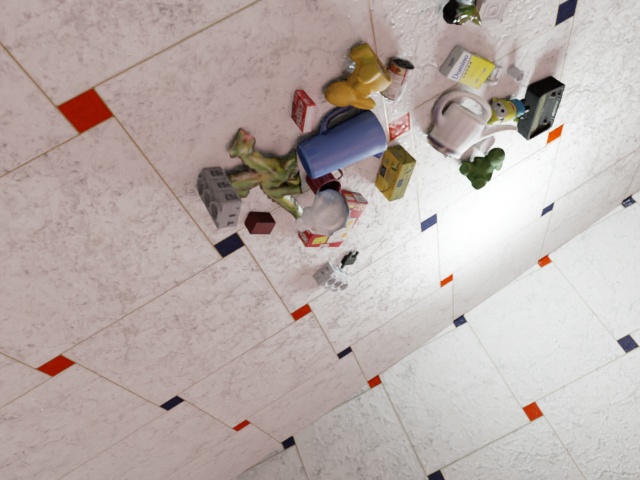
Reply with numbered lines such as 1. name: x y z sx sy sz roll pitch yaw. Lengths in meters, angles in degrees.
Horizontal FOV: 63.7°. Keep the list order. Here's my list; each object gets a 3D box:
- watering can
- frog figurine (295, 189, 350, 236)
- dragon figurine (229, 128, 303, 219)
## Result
1. watering can: 0.505 -0.371 1.750 0.345 0.106 0.221 20 119 -30
2. frog figurine: 0.005 -0.077 1.539 0.160 0.124 0.135 -13 109 -14
3. dragon figurine: -0.168 -0.155 1.483 0.243 0.125 0.400 -10 140 -5
